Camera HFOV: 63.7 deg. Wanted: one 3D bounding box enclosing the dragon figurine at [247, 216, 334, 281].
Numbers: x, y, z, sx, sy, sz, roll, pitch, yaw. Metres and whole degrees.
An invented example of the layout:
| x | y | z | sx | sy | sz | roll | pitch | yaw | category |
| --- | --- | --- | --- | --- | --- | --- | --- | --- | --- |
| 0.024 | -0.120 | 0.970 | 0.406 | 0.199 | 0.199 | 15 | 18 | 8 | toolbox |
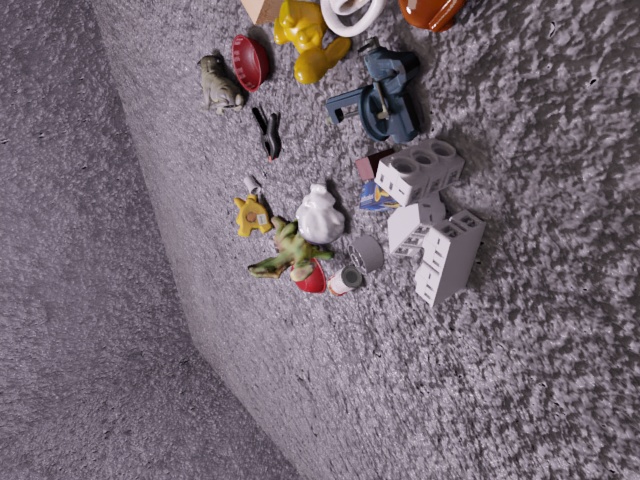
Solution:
| x | y | z | sx | sy | sz | roll | pitch | yaw | category |
| --- | --- | --- | --- | --- | --- | --- | --- | --- | --- |
| -0.118 | 0.030 | 1.576 | 0.413 | 0.245 | 0.120 | 20 | 133 | 51 | dragon figurine |

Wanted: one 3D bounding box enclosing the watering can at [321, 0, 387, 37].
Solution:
| x | y | z | sx | sy | sz | roll | pitch | yaw | category |
| --- | --- | --- | --- | --- | --- | --- | --- | --- | --- |
| 0.074 | -0.527 | 0.953 | 0.224 | 0.105 | 0.344 | 67 | 155 | 0 | watering can |

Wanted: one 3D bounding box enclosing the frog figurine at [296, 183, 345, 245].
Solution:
| x | y | z | sx | sy | sz | roll | pitch | yaw | category |
| --- | --- | --- | --- | --- | --- | --- | --- | --- | --- |
| 0.004 | -0.071 | 1.420 | 0.138 | 0.125 | 0.156 | 17 | 124 | 12 | frog figurine |
